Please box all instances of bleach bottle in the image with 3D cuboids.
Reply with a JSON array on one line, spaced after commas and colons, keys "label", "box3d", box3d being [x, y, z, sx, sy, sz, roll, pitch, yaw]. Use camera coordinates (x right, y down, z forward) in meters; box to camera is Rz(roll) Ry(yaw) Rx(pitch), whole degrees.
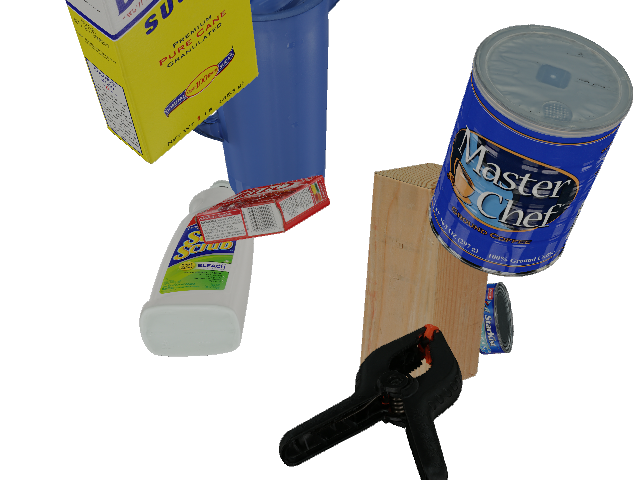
[{"label": "bleach bottle", "box3d": [-0.123, 0.016, 1.130, 0.102, 0.068, 0.251, -2, 36, 2]}]

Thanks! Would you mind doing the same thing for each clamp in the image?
[{"label": "clamp", "box3d": [0.062, 0.120, 0.769, 0.120, 0.039, 0.171, 18, 40, 28]}]

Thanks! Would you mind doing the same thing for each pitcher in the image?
[{"label": "pitcher", "box3d": [-0.063, -0.155, 1.113, 0.149, 0.243, 0.144, 14, 42, 20]}]

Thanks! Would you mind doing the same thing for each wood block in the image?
[{"label": "wood block", "box3d": [0.107, 0.036, 1.066, 0.090, 0.206, 0.090, -12, 23, -42]}]

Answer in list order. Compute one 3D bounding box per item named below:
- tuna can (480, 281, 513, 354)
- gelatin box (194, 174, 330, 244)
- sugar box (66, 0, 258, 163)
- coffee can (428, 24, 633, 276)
[{"label": "tuna can", "box3d": [0.205, 0.094, 1.280, 0.034, 0.086, 0.086, -7, -3, 22]}, {"label": "gelatin box", "box3d": [-0.048, -0.026, 0.889, 0.089, 0.030, 0.073, -8, 15, 36]}, {"label": "sugar box", "box3d": [-0.083, -0.125, 0.563, 0.048, 0.093, 0.176, 40, -20, 18]}, {"label": "coffee can", "box3d": [0.138, -0.059, 0.722, 0.102, 0.103, 0.140, 0, -41, -10]}]
